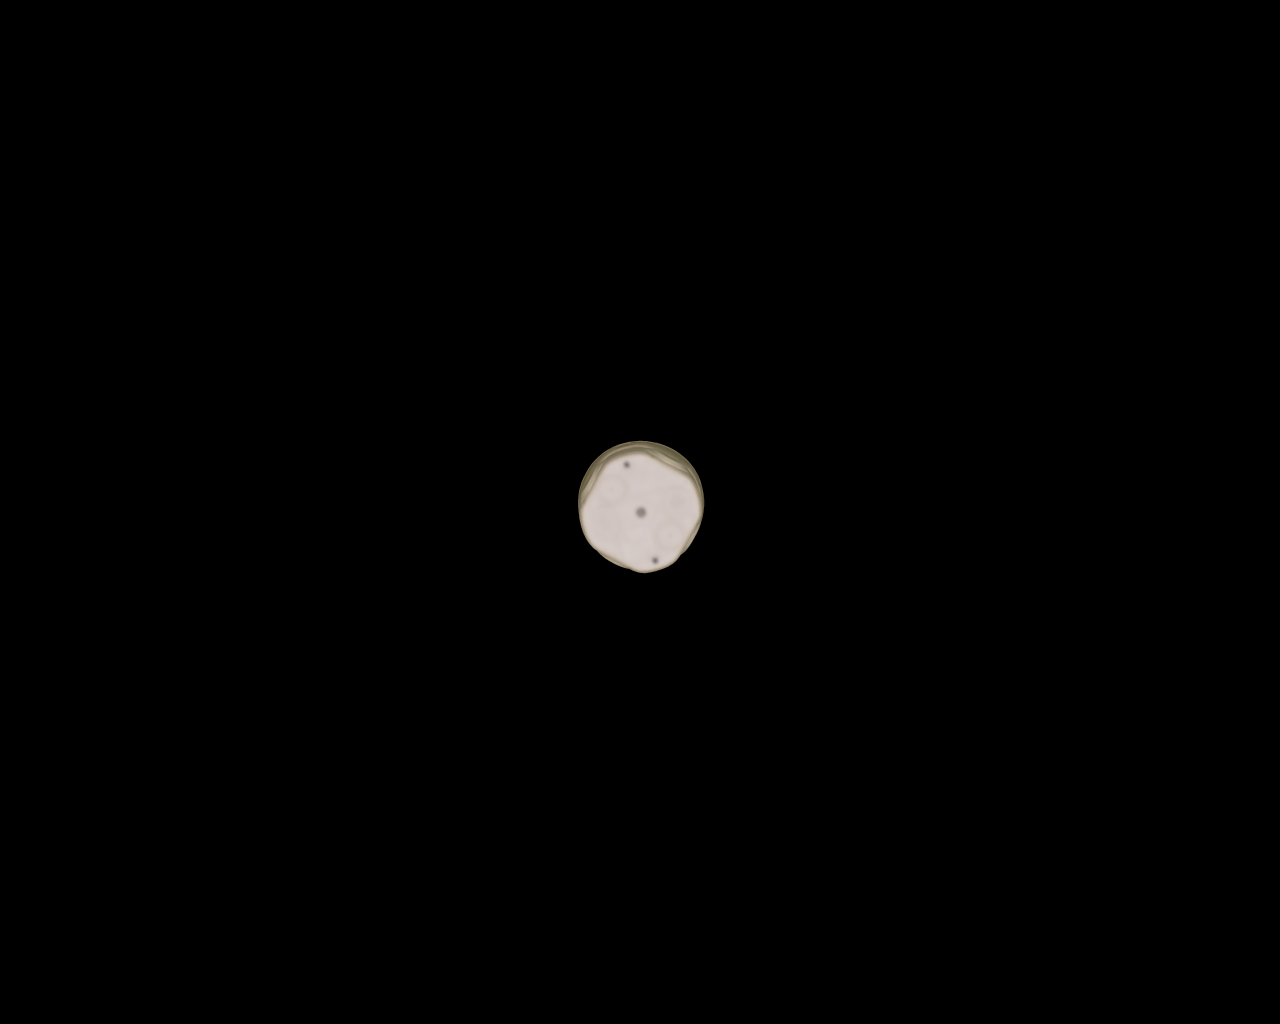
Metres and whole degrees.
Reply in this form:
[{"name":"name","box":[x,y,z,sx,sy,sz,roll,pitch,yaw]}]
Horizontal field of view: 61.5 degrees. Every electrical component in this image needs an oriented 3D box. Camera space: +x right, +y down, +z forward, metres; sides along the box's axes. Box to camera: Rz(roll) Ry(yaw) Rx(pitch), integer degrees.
[{"name":"electrical component","box":[0.001,-0.003,0.650,0.080,0.080,0.051,0,8,0]}]
